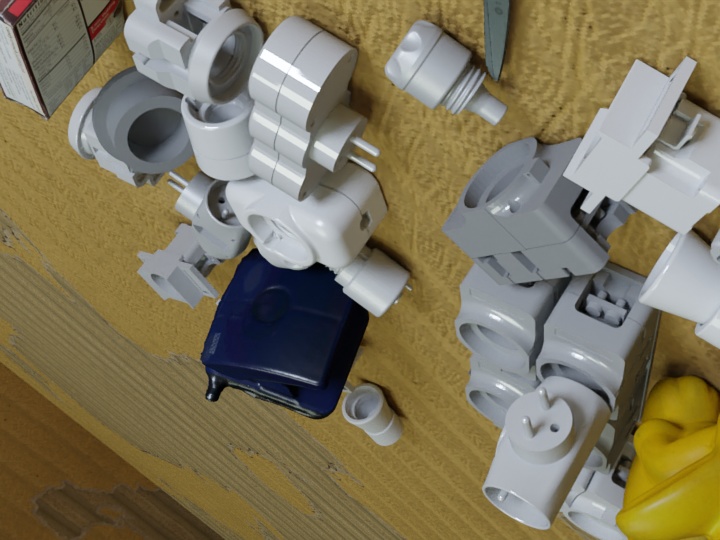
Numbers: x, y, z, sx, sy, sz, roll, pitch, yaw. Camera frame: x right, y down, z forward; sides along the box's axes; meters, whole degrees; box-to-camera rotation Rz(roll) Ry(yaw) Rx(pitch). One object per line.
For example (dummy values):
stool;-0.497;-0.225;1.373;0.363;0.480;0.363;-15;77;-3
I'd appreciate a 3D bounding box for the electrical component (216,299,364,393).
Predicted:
electrical component;-0.059;0.056;0.949;0.121;0.063;0.079;45;156;-25

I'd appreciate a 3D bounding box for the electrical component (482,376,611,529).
electrical component;0.102;0.094;0.602;0.044;0.077;0.079;21;154;30

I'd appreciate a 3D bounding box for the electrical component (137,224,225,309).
electrical component;-0.155;-0.006;0.960;0.081;0.063;0.042;13;148;44

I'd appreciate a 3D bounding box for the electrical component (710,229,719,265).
electrical component;0.195;-0.007;0.447;0.062;0.061;0.096;11;148;46

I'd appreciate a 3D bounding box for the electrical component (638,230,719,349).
electrical component;0.175;0.011;0.537;0.055;0.045;0.045;31;158;7

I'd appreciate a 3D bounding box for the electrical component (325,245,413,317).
electrical component;0.000;0.000;0.776;0.078;0.040;0.040;37;159;-3

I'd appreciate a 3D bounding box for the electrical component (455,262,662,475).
electrical component;0.125;0.058;0.688;0.105;0.060;0.186;26;157;23

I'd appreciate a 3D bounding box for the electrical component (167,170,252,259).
electrical component;-0.117;-0.051;0.837;0.079;0.043;0.077;35;158;-1

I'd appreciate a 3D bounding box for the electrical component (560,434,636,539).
electrical component;0.189;0.165;0.801;0.150;0.061;0.089;29;160;7

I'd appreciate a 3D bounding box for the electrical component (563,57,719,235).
electrical component;0.133;-0.051;0.474;0.064;0.042;0.081;30;159;3

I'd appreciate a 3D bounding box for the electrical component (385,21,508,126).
electrical component;0.045;-0.093;0.526;0.061;0.035;0.035;34;159;-5

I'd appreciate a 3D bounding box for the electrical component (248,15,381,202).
electrical component;-0.020;-0.081;0.620;0.074;0.052;0.138;32;158;7

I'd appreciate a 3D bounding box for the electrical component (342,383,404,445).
electrical component;0.016;0.145;1.058;0.044;0.044;0.065;17;157;38

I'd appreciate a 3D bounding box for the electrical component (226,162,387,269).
electrical component;-0.039;-0.043;0.717;0.095;0.059;0.053;23;156;28

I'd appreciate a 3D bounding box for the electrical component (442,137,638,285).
electrical component;0.090;-0.031;0.565;0.056;0.050;0.089;42;158;-18

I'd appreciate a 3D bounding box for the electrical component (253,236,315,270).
electrical component;-0.057;-0.023;0.808;0.062;0.043;0.043;7;145;53

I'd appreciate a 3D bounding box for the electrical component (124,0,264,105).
electrical component;-0.093;-0.130;0.618;0.057;0.058;0.078;31;158;18

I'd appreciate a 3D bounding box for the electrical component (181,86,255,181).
electrical component;-0.084;-0.093;0.688;0.055;0.055;0.047;25;153;25

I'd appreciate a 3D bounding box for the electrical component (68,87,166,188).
electrical component;-0.179;-0.102;0.803;0.057;0.058;0.078;26;157;15
